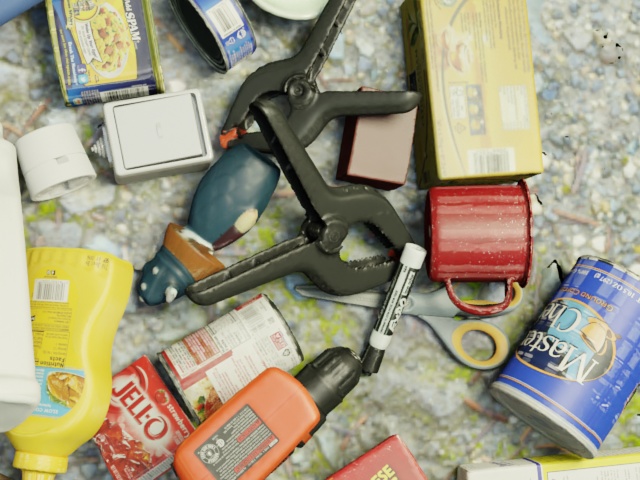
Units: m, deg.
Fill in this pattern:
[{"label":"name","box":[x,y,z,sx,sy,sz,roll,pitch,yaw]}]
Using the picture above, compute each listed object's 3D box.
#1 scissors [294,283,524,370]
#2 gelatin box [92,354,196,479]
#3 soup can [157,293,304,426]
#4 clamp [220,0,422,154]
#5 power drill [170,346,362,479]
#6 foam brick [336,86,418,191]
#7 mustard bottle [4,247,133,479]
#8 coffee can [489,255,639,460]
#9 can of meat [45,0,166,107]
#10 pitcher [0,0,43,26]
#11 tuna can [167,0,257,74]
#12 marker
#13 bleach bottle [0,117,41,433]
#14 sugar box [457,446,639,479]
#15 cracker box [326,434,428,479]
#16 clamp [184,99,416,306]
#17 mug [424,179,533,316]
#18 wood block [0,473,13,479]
[{"label":"scissors","box":[0.083,0.073,0.925,0.201,0.016,0.096,-8,87,-10]},{"label":"gelatin box","box":[-0.146,0.147,0.854,0.073,0.030,0.089,-34,61,-8]},{"label":"soup can","box":[-0.073,0.096,0.871,0.102,0.068,0.068,-30,91,-11]},{"label":"clamp","box":[-0.012,-0.133,0.885,0.172,0.039,0.120,-22,75,14]},{"label":"power drill","box":[-0.037,0.143,0.814,0.184,0.187,0.057,-44,80,-7]},{"label":"foam brick","box":[0.049,-0.085,0.913,0.053,0.051,0.078,11,84,-10]},{"label":"mustard bottle","box":[-0.206,0.104,0.833,0.096,0.058,0.191,2,76,23]},{"label":"coffee can","box":[0.224,0.098,0.903,0.103,0.103,0.140,37,81,-5]},{"label":"can of meat","box":[-0.176,-0.163,0.879,0.084,0.057,0.102,-10,87,-8]},{"label":"pitcher","box":[-0.301,-0.211,0.805,0.243,0.149,0.145,-29,56,-3]},{"label":"tuna can","box":[-0.090,-0.182,0.880,0.033,0.086,0.086,-36,92,-12]},{"label":"marker","box":[0.060,0.061,0.899,0.020,0.020,0.121,18,106,-8]},{"label":"bleach bottle","box":[-0.253,0.012,0.804,0.068,0.103,0.251,5,64,-27]},{"label":"sugar box","box":[0.209,0.233,0.920,0.176,0.048,0.093,-3,87,-6]},{"label":"cracker box","box":[0.052,0.289,0.852,0.164,0.072,0.214,-32,80,-4]},{"label":"clamp","box":[-0.006,0.001,0.863,0.209,0.036,0.164,26,90,-36]},{"label":"mug","box":[0.131,0.007,0.897,0.081,0.093,0.117,-1,74,1]},{"label":"wood block","box":[-0.279,0.286,0.811,0.090,0.090,0.206,27,82,-7]}]
